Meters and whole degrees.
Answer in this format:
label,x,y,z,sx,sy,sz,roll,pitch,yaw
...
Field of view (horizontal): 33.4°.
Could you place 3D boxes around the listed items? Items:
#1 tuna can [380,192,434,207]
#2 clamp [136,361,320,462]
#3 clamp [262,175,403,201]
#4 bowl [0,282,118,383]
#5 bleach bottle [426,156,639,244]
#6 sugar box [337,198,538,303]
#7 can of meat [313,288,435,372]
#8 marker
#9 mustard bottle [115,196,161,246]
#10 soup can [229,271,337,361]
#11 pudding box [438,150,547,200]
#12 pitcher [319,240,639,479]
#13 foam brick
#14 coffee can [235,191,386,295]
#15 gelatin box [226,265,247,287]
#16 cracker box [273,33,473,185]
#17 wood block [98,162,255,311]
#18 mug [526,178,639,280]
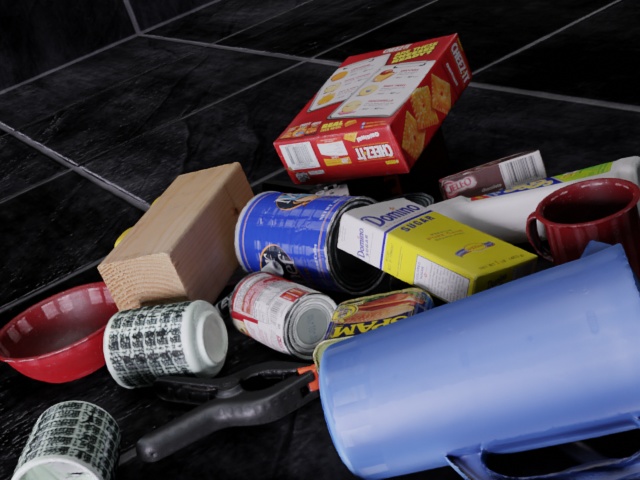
label,x,y,z,sx,sy,sz,roll,pitch,yaw
tuna can,0.090,-0.019,1.193,0.086,0.034,0.086,-17,23,7
clamp,-0.083,0.141,0.965,0.171,0.039,0.120,-15,28,-3
clamp,-0.001,-0.053,1.338,0.210,0.036,0.164,-12,24,11
bowl,-0.272,0.108,1.166,0.162,0.055,0.162,-17,23,7
bleach bottle,0.200,-0.026,1.075,0.251,0.068,0.102,-11,8,24
sugar box,0.109,0.010,1.021,0.093,0.048,0.176,-14,32,-41
can of meat,0.053,0.089,0.951,0.102,0.057,0.084,-11,21,17
marker,-0.088,0.062,1.116,0.121,0.020,0.020,-37,17,20
mustard bottle,-0.178,-0.003,1.289,0.058,0.096,0.191,-11,24,24
soup can,-0.034,0.073,1.040,0.068,0.068,0.102,-31,26,-26
pudding box,0.189,-0.067,1.185,0.113,0.039,0.090,-16,4,5
pitcher,0.129,0.107,0.779,0.243,0.145,0.149,-18,10,13
foam brick,0.123,-0.115,1.327,0.051,0.078,0.053,-25,26,-15
coffee can,-0.007,0.001,1.135,0.141,0.103,0.102,5,33,45
gelatin box,-0.107,0.025,1.253,0.089,0.030,0.073,-12,24,19
cracker box,0.068,-0.155,1.276,0.164,0.072,0.213,-5,34,36
wood block,-0.145,0.006,1.172,0.090,0.091,0.205,-11,25,25
mug,0.240,0.000,0.968,0.117,0.081,0.093,4,32,42
